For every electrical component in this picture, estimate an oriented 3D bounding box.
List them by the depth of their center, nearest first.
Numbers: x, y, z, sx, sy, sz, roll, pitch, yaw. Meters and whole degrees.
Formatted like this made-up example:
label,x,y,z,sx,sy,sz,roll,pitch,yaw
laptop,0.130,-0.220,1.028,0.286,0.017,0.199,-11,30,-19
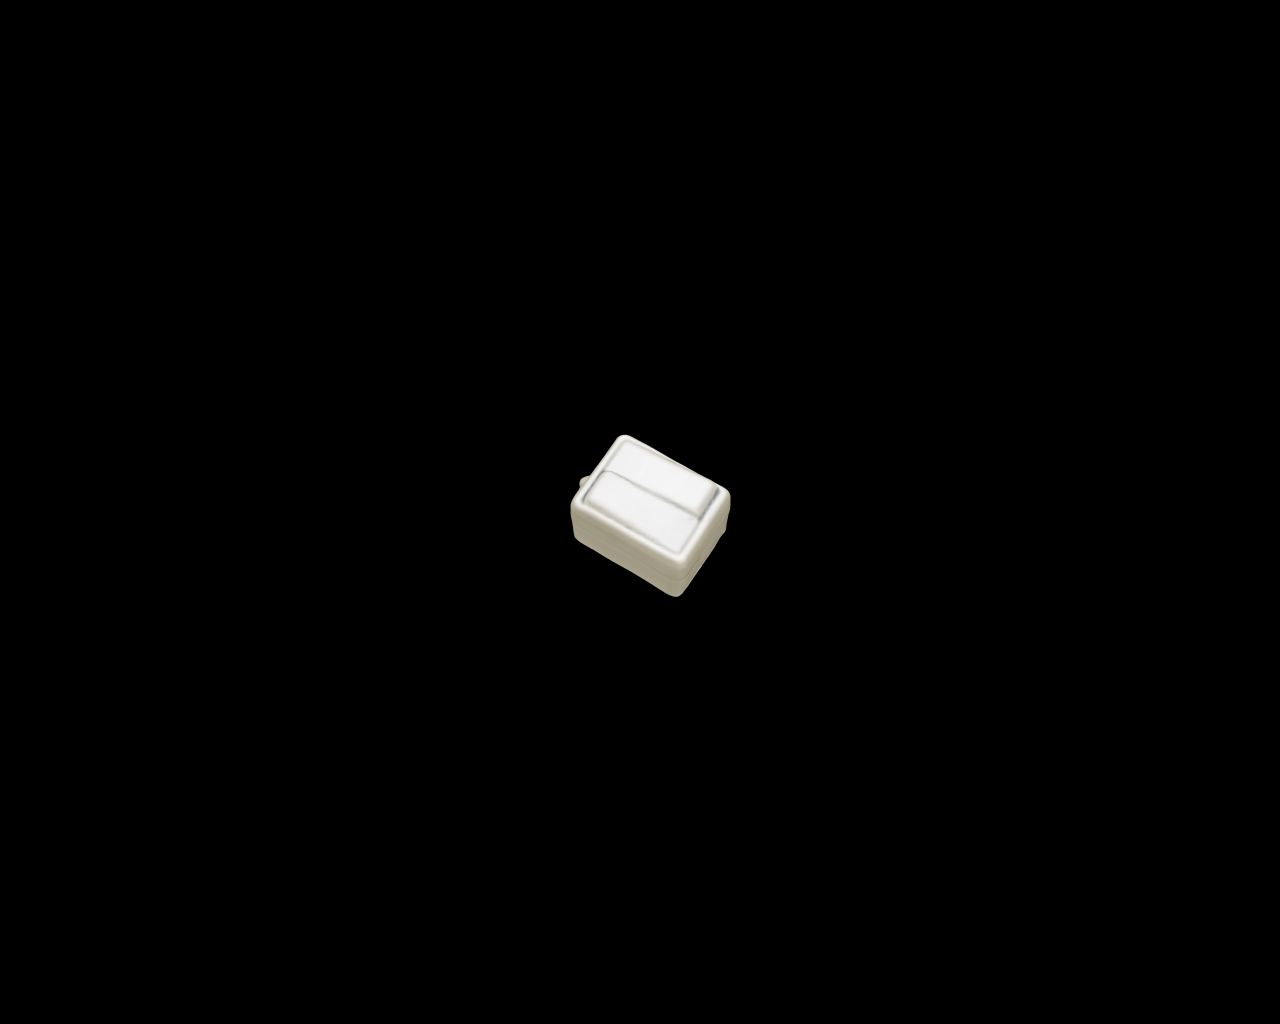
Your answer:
label,x,y,z,sx,sy,sz,roll,pitch,yaw
electrical component,0.001,-0.003,0.650,0.096,0.062,0.061,30,-23,14
